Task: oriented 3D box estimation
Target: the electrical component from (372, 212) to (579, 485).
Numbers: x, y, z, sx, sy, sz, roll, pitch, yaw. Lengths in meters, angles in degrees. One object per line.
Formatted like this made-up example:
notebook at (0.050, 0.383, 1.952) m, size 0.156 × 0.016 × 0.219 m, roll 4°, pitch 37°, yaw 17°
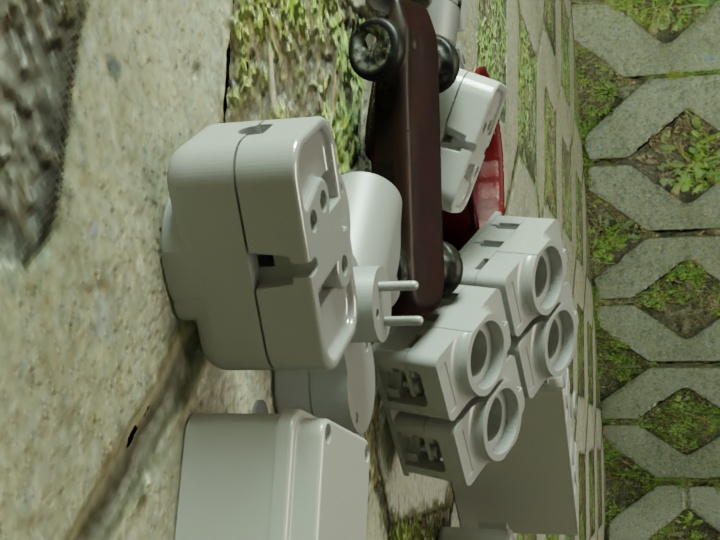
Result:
electrical component at (0.091, 0.051, 0.761) m, size 0.186 × 0.060 × 0.105 m, roll -44°, pitch 129°, yaw -42°

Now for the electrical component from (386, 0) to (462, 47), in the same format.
electrical component at (0.044, -0.180, 0.762) m, size 0.055 × 0.055 × 0.047 m, roll 37°, pitch 57°, yaw -70°

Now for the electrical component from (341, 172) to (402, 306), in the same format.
electrical component at (0.000, 0.000, 0.598) m, size 0.079 × 0.044 × 0.077 m, roll 72°, pitch 22°, yaw -44°

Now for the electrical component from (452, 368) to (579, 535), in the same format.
electrical component at (0.133, 0.149, 0.942) m, size 0.060 × 0.105 × 0.186 m, roll -74°, pitch 157°, yaw -48°

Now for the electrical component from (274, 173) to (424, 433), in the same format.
electrical component at (-0.006, 0.017, 0.519) m, size 0.052 × 0.074 × 0.138 m, roll -62°, pitch 147°, yaw -60°

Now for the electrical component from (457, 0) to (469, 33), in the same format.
electrical component at (0.057, -0.226, 0.821) m, size 0.076 × 0.047 × 0.065 m, roll -73°, pitch 156°, yaw -50°

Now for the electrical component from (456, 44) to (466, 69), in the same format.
electrical component at (0.054, -0.150, 0.804) m, size 0.040 × 0.046 × 0.040 m, roll -2°, pitch 90°, yaw -74°

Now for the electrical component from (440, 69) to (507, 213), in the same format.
electrical component at (0.057, -0.094, 0.756) m, size 0.054 × 0.059 × 0.095 m, roll -13°, pitch 123°, yaw -73°

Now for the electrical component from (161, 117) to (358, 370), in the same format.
electrical component at (-0.040, -0.009, 0.428) m, size 0.053 × 0.059 × 0.095 m, roll -59°, pitch 144°, yaw -63°

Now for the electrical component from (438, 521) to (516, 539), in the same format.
electrical component at (0.100, 0.246, 0.895) m, size 0.096 × 0.062 × 0.061 m, roll 65°, pitch 28°, yaw -55°

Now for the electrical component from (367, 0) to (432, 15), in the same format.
electrical component at (0.027, -0.217, 0.722) m, size 0.043 × 0.043 × 0.081 m, roll 42°, pitch 48°, yaw -69°

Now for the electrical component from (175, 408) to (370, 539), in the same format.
electrical component at (-0.034, 0.117, 0.439) m, size 0.078 × 0.057 × 0.113 m, roll 47°, pitch 43°, yaw -67°
